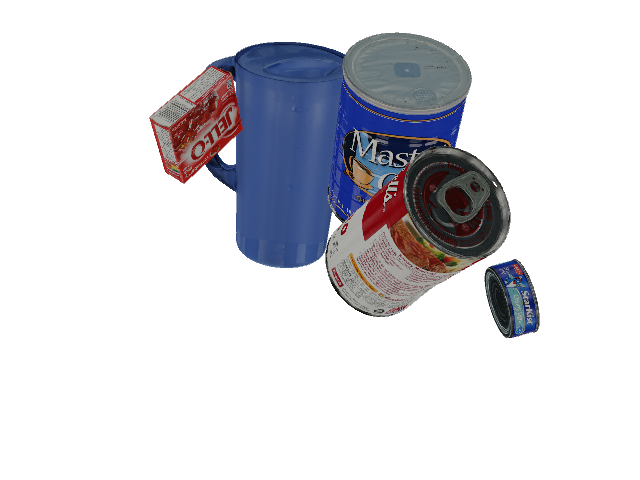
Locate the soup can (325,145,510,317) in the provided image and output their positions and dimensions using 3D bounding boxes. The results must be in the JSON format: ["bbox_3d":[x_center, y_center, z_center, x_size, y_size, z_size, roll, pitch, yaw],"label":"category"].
[{"bbox_3d":[0.054,-0.002,0.623,0.068,0.068,0.102,0,-23,-28],"label":"soup can"}]

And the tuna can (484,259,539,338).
[{"bbox_3d":[0.215,0.066,1.207,0.033,0.086,0.086,-15,2,-6],"label":"tuna can"}]

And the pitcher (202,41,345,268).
[{"bbox_3d":[-0.048,-0.096,1.215,0.144,0.243,0.149,-21,38,-40],"label":"pitcher"}]

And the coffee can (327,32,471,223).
[{"bbox_3d":[0.063,-0.086,0.889,0.102,0.140,0.103,3,44,-4],"label":"coffee can"}]

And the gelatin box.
[{"bbox_3d":[-0.114,-0.109,1.001,0.030,0.073,0.089,29,59,27],"label":"gelatin box"}]
